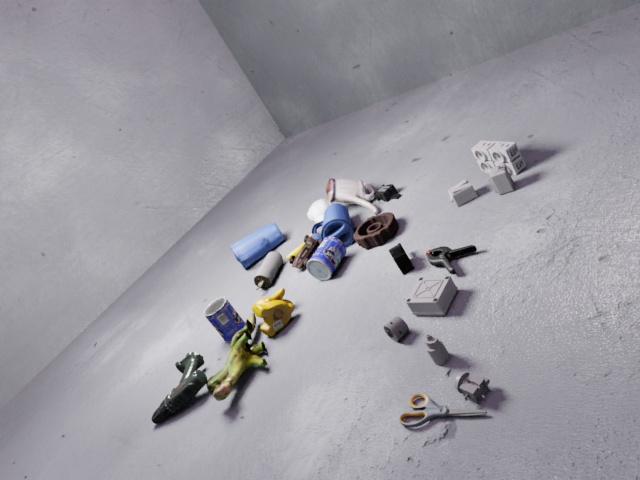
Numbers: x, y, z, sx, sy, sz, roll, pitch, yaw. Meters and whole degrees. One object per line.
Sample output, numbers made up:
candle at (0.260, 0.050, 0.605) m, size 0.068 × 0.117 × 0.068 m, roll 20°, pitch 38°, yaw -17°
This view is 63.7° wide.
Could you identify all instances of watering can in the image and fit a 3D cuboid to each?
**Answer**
watering can at (0.140, -0.202, 2.293) m, size 0.224 × 0.102 × 0.354 m, roll 2°, pitch 26°, yaw -5°

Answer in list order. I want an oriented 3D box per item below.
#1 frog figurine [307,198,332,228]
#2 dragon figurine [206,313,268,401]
frog figurine at (0.007, -0.118, 2.336) m, size 0.137 × 0.121 × 0.162 m, roll -4°, pitch 18°, yaw 13°
dragon figurine at (-0.296, 0.399, 1.723) m, size 0.242 × 0.121 × 0.414 m, roll -41°, pitch 14°, yaw 2°
